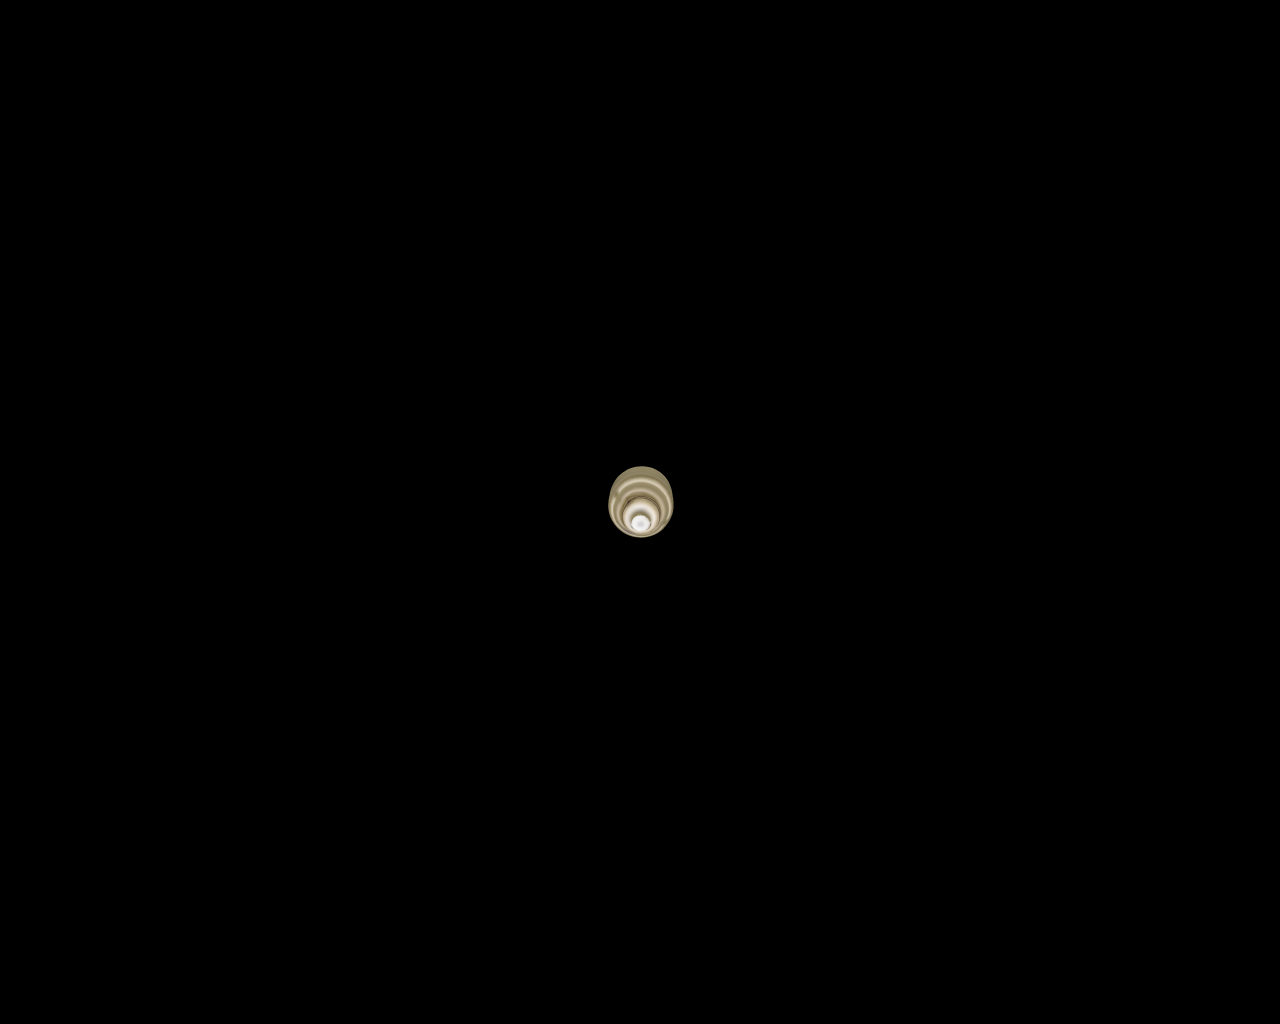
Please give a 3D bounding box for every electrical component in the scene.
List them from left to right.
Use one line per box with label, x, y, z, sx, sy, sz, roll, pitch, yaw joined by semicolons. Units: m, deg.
electrical component;0.001;-0.003;0.650;0.040;0.040;0.078;0;14;0
